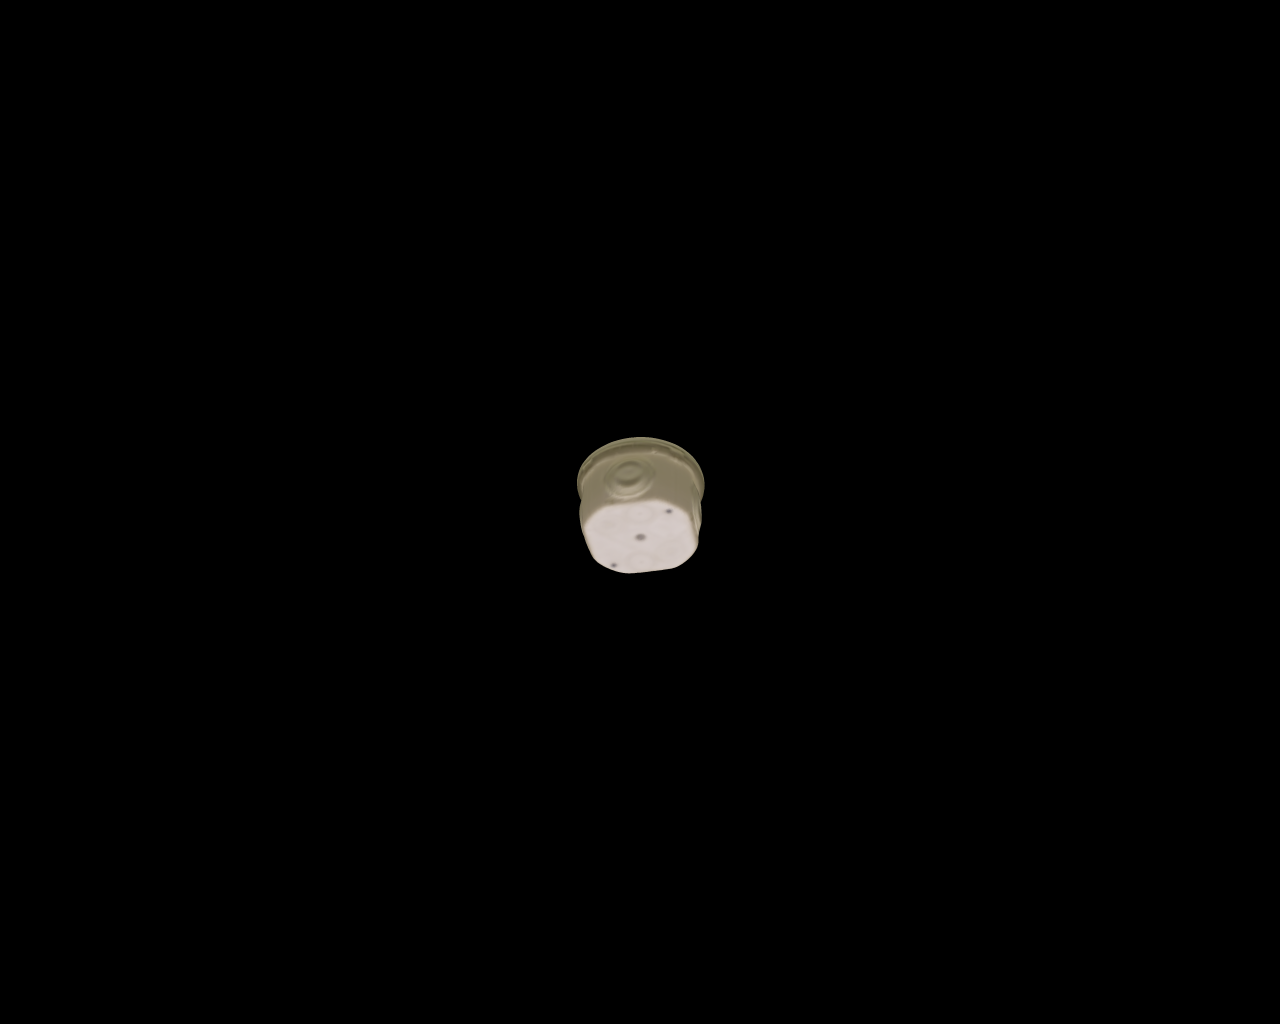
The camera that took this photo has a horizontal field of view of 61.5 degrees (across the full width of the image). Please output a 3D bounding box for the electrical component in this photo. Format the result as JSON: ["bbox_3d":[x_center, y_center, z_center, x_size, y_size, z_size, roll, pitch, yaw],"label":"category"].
[{"bbox_3d":[0.001,-0.003,0.650,0.080,0.051,0.080,0,-43,0],"label":"electrical component"}]
